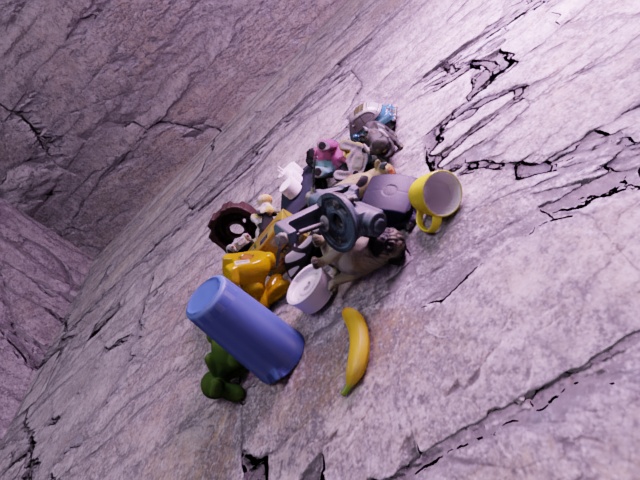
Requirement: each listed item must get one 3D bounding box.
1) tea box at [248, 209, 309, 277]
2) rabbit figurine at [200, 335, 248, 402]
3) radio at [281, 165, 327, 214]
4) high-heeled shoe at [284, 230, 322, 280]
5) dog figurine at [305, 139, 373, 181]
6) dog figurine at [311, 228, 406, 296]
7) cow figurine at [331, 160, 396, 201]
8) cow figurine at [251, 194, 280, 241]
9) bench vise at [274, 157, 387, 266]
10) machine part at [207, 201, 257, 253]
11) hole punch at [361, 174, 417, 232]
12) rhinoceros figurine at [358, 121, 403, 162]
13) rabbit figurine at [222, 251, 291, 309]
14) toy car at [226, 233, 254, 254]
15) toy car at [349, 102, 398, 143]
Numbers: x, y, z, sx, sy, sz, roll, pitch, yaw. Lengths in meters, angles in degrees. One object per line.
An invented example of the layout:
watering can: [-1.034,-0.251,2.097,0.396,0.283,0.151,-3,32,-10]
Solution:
tea box: [-0.107,0.013,1.406,0.169,0.098,0.068,-46,25,27]
rabbit figurine: [-0.214,0.304,1.237,0.170,0.121,0.159,-63,28,17]
radio: [-0.045,-0.115,1.538,0.131,0.073,0.230,-38,29,22]
high-heeled shoe: [0.019,0.023,1.273,0.249,0.086,0.145,-7,80,33]
dog figurine: [0.050,-0.222,1.492,0.219,0.192,0.108,-62,-23,-81]
dog figurine: [0.091,0.014,1.139,0.191,0.121,0.172,-24,36,18]
cow figurine: [0.097,-0.124,1.263,0.195,0.085,0.127,-31,11,-18]
cow figurine: [-0.154,-0.043,1.538,0.098,0.068,0.167,-143,51,-59]
bench vise: [0.001,-0.046,1.049,0.240,0.128,0.224,-23,43,-33]
machine part: [-0.257,-0.037,1.664,0.179,0.179,0.056,-40,25,21]
hole punch: [0.156,-0.085,1.159,0.116,0.092,0.142,-16,38,44]
rhinoceros figurine: [0.151,-0.256,1.368,0.073,0.112,0.190,-39,20,18]
rabbit figurine: [-0.163,0.116,1.345,0.162,0.173,0.122,-10,16,-22]
toy car: [-0.236,0.037,1.573,0.073,0.056,0.201,-39,-11,-21]
toy car: [0.136,-0.328,1.500,0.162,0.103,0.109,-33,31,36]
